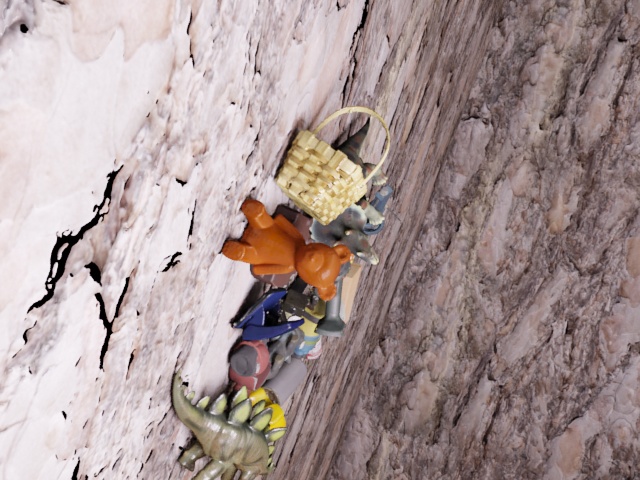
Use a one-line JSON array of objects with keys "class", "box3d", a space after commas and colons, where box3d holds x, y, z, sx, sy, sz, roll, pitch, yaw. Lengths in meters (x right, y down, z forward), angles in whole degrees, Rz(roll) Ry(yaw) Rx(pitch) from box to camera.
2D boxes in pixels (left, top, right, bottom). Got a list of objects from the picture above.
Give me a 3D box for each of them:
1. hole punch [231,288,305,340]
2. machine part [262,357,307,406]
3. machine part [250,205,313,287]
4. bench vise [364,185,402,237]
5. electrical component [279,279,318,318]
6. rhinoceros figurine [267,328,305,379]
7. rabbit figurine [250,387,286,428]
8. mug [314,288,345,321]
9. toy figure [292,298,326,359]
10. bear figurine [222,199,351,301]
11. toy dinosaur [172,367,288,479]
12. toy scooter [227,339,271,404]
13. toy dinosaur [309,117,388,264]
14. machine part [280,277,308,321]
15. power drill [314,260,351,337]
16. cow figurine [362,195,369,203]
[{"class": "hole punch", "box3d": [-0.102, 0.168, 1.104, 0.116, 0.092, 0.142, -41, 171, 10]}, {"class": "machine part", "box3d": [-0.101, 0.382, 1.432, 0.243, 0.079, 0.079, -36, 143, -62]}, {"class": "machine part", "box3d": [-0.077, 0.015, 1.114, 0.179, 0.056, 0.179, -55, 158, -36]}, {"class": "bench vise", "box3d": [0.157, -0.088, 1.570, 0.224, 0.129, 0.240, -32, 163, -34]}, {"class": "electrical component", "box3d": [-0.057, 0.134, 1.244, 0.078, 0.102, 0.045, -56, 170, -64]}, {"class": "rhinoceros figurine", "box3d": [-0.094, 0.272, 1.332, 0.190, 0.073, 0.112, -44, 149, -54]}, {"class": "rabbit figurine", "box3d": [-0.175, 0.450, 1.258, 0.173, 0.122, 0.162, -32, 142, -33]}, {"class": "mug", "box3d": [0.018, 0.189, 1.504, 0.109, 0.107, 0.080, -28, 139, 1]}, {"class": "toy figure", "box3d": [-0.031, 0.237, 1.454, 0.082, 0.089, 0.180, -30, 136, -73]}, {"class": "bear figurine", "box3d": [-0.053, 0.023, 0.955, 0.120, 0.196, 0.132, -64, 162, -8]}, {"class": "toy dinosaur", "box3d": [-0.185, 0.392, 1.071, 0.198, 0.105, 0.470, -51, 142, -13]}, {"class": "toy scooter", "box3d": [-0.146, 0.273, 1.171, 0.135, 0.075, 0.183, -40, 150, -57]}, {"class": "toy dinosaur", "box3d": [0.060, -0.129, 1.237, 0.192, 0.131, 0.405, 23, 60, -54]}, {"class": "machine part", "box3d": [-0.063, 0.140, 1.336, 0.139, 0.039, 0.084, -58, 152, -26]}, {"class": "power drill", "box3d": [0.030, 0.123, 1.294, 0.232, 0.086, 0.207, -37, 128, -81]}, {"class": "cow figurine", "box3d": [0.093, -0.100, 1.429, 0.167, 0.098, 0.068, 20, 85, -73]}]
